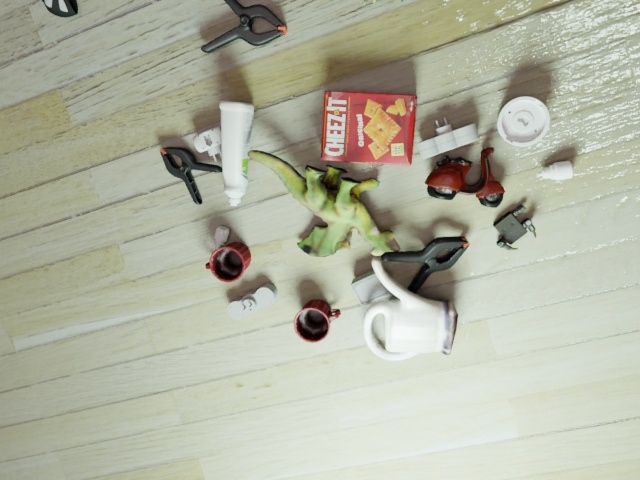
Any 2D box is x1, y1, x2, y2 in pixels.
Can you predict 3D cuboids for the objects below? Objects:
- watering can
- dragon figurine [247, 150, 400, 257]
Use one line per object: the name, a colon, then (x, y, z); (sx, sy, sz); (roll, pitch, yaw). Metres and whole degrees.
watering can: (0.214, 0.175, 1.216); (0.224, 0.106, 0.339); (0, 129, 5)
dragon figurine: (0.004, -0.063, 1.252); (0.411, 0.124, 0.239); (16, 111, 7)
